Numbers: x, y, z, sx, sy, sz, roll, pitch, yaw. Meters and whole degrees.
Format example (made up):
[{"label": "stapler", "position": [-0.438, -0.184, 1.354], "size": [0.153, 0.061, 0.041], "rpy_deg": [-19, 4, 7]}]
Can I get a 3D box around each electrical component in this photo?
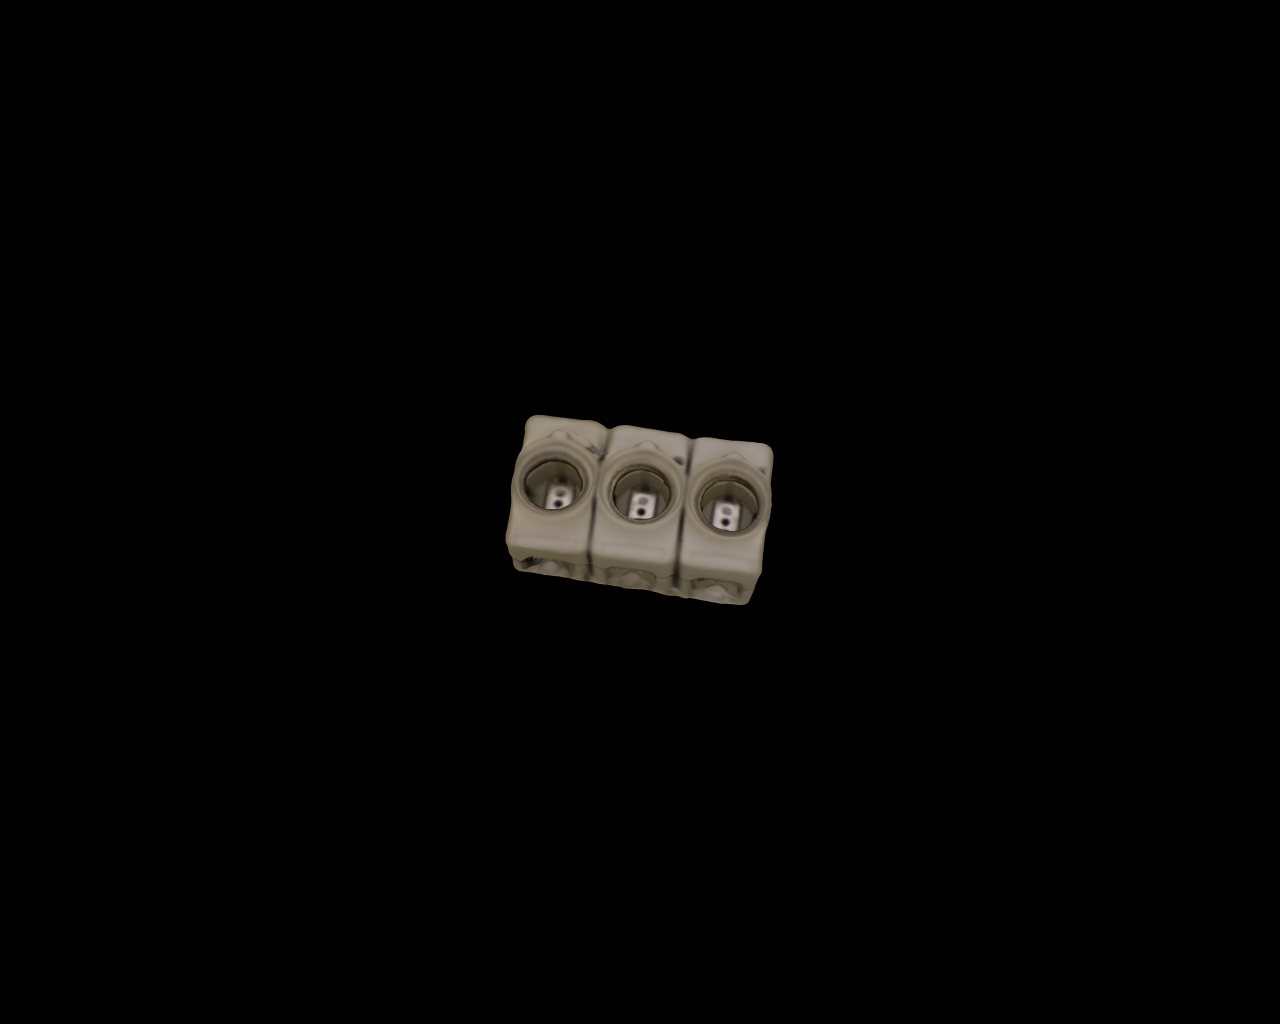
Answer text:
[{"label": "electrical component", "position": [0.001, -0.003, 0.650], "size": [0.150, 0.089, 0.061], "rpy_deg": [8, -23, 3]}]
